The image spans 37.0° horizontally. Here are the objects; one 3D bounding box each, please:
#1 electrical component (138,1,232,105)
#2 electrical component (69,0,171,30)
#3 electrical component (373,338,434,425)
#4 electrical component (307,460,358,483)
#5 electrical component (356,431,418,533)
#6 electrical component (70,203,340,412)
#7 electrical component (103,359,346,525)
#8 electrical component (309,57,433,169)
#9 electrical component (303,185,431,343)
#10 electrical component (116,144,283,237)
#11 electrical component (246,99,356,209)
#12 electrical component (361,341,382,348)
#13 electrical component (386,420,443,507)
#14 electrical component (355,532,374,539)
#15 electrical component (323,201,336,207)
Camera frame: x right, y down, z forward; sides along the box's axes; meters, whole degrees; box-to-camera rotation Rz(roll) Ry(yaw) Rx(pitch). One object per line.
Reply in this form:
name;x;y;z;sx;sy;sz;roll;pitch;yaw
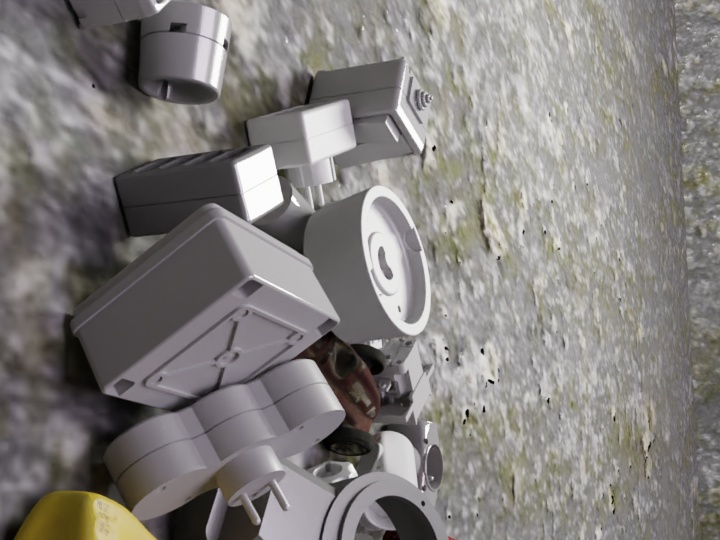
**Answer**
electrical component;-0.108;-0.131;0.658;0.055;0.055;0.047;25;67;-62
electrical component;-0.127;-0.189;0.617;0.096;0.061;0.061;-64;141;-48
electrical component;0.031;0.094;0.924;0.081;0.042;0.063;-55;139;-55
electrical component;-0.019;0.178;0.808;0.043;0.043;0.062;-40;123;-60
electrical component;0.013;0.179;0.856;0.044;0.079;0.077;30;18;-12
electrical component;-0.085;0.028;0.606;0.056;0.109;0.109;59;13;27
electrical component;-0.067;0.109;0.612;0.138;0.052;0.073;-20;64;-29
electrical component;0.012;-0.124;0.862;0.061;0.096;0.061;52;41;-50
electrical component;0.000;0.000;0.760;0.108;0.060;0.108;43;39;-50
electrical component;-0.091;-0.029;0.641;0.047;0.083;0.075;-40;122;-60
electrical component;-0.039;-0.083;0.804;0.083;0.047;0.075;-33;116;-62
electrical component;0.017;0.027;0.894;0.058;0.057;0.078;-9;94;-65
electrical component;0.038;0.167;0.928;0.079;0.044;0.077;33;56;-59
electrical component;-0.018;0.224;0.761;0.080;0.080;0.051;-39;115;-61
electrical component;-0.006;-0.039;0.876;0.065;0.044;0.044;-31;114;-68
